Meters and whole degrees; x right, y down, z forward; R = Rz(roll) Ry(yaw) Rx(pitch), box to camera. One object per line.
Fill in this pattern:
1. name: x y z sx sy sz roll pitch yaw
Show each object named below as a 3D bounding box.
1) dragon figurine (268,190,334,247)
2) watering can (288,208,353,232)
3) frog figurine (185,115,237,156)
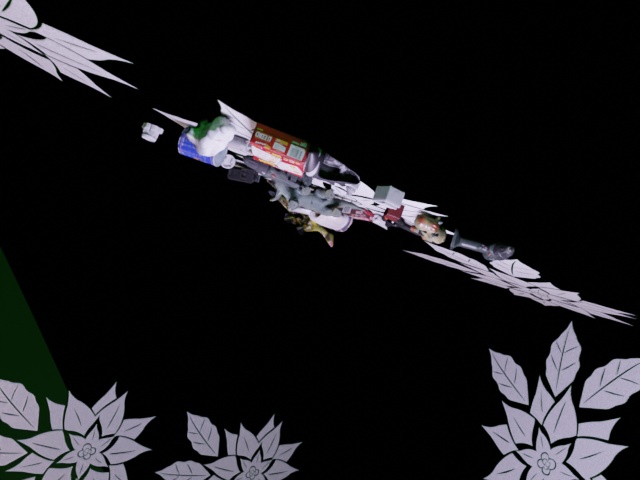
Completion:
1. dragon figurine: -0.079 -0.118 2.626 0.412 0.121 0.243 45 10 9
2. watering can: 0.007 -0.118 2.343 0.223 0.104 0.348 22 -7 -28
3. frog figurine: -0.302 -0.309 1.532 0.159 0.121 0.139 7 21 29
